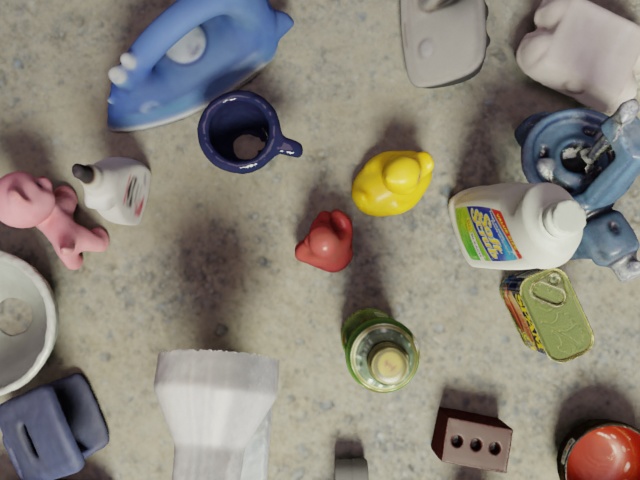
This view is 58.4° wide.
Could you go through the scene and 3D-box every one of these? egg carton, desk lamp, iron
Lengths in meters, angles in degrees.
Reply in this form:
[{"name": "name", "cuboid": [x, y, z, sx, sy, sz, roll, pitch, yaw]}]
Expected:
[{"name": "egg carton", "cuboid": [0.315, -0.221, 0.686, 0.150, 0.069, 0.107, 25, 88, 1]}, {"name": "desk lamp", "cuboid": [-0.102, 0.201, 0.592, 0.118, 0.213, 0.203, 3, 87, 0]}, {"name": "iron", "cuboid": [-0.158, -0.218, 0.646, 0.258, 0.141, 0.118, -39, 88, -2]}]

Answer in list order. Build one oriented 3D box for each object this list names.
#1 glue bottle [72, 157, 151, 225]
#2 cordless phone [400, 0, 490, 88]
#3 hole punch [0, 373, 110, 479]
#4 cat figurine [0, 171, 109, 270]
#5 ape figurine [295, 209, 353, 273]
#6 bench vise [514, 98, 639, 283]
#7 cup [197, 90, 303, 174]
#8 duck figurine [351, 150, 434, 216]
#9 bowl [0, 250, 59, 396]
[{"name": "glue bottle", "cuboid": [-0.229, -0.060, 0.623, 0.037, 0.173, 0.078, 8, 87, 0]}, {"name": "cordless phone", "cuboid": [0.147, -0.259, 0.628, 0.094, 0.185, 0.148, -7, 87, 0]}, {"name": "hole punch", "cuboid": [-0.311, 0.221, 0.651, 0.101, 0.091, 0.109, -25, 88, -1]}, {"name": "cat figurine", "cuboid": [-0.316, -0.027, 0.648, 0.067, 0.117, 0.128, -41, 88, -2]}, {"name": "ape figurine", "cuboid": [0.006, 0.002, 0.662, 0.078, 0.092, 0.076, -23, 88, -1]}, {"name": "bench vise", "cuboid": [0.305, -0.063, 0.603, 0.121, 0.219, 0.207, -42, 88, -2]}, {"name": "cup", "cuboid": [-0.075, -0.113, 0.665, 0.117, 0.095, 0.092, 16, 87, 1]}, {"name": "duck figurine", "cuboid": [0.087, -0.071, 0.669, 0.104, 0.086, 0.077, -28, 88, -1]}, {"name": "bowl", "cuboid": [-0.374, 0.094, 0.664, 0.167, 0.074, 0.167, 0, 87, 0]}]
